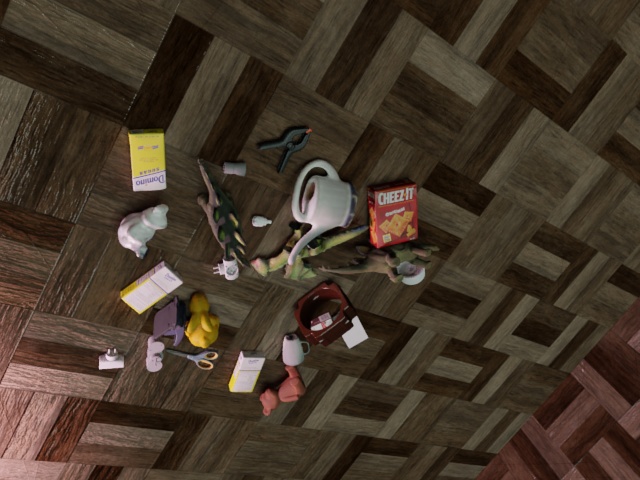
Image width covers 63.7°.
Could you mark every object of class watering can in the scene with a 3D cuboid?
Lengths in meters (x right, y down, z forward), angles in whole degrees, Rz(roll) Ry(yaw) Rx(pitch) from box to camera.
[{"bbox_3d":[0.005,-0.084,1.678,0.224,0.104,0.347,8,92,-27],"label":"watering can"}]

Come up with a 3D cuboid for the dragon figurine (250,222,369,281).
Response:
[{"bbox_3d":[-0.038,0.052,1.806,0.411,0.125,0.237,-5,140,-18],"label":"dragon figurine"}]

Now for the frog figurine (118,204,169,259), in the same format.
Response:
[{"bbox_3d":[-0.513,-0.046,1.495,0.122,0.140,0.156,32,128,-6],"label":"frog figurine"}]
